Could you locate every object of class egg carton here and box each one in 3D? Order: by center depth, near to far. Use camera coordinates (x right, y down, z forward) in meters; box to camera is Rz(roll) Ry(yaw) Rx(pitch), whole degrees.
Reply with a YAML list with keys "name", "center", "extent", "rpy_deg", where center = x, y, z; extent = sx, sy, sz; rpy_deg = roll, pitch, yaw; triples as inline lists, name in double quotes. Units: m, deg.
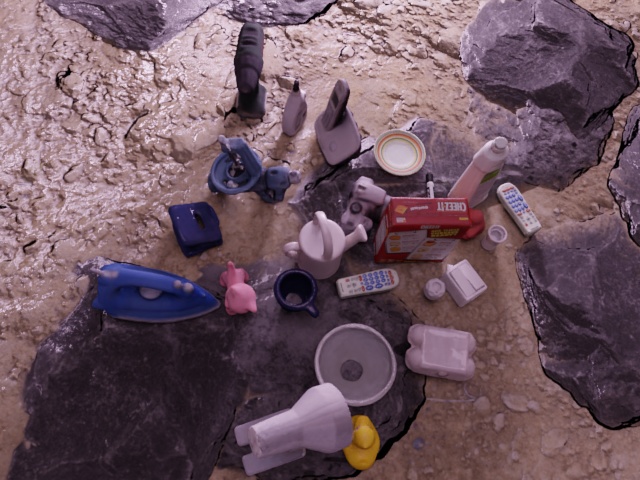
- name: "egg carton"
  center: [0.255, 0.238, 1.209]
  extent: [0.150, 0.069, 0.107]
  rpy_deg: [9, 66, -2]

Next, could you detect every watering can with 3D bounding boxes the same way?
- name: "watering can"
  center: [0.011, 0.002, 1.218]
  extent: [0.173, 0.194, 0.101]
  rpy_deg: [-31, 73, -16]

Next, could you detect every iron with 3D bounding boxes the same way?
- name: "iron"
  center: [-0.337, 0.098, 1.173]
  extent: [0.258, 0.141, 0.118]
  rpy_deg: [7, 66, -3]

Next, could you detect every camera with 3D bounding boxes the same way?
- name: "camera"
  center: [0.126, -0.065, 1.309]
  extent: [0.136, 0.101, 0.143]
  rpy_deg: [19, 67, 3]

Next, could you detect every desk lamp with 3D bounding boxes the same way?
- name: "desk lamp"
  center: [-0.052, 0.355, 1.052]
  extent: [0.203, 0.213, 0.118]
  rpy_deg: [-17, 69, -12]

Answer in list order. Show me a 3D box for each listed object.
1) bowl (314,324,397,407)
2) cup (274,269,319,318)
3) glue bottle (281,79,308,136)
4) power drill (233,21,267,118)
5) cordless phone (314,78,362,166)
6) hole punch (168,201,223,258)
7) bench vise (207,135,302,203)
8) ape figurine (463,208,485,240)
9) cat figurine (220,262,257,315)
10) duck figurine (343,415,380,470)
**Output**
- name: "bowl"
  center: [0.068, 0.261, 1.179]
  extent: [0.167, 0.075, 0.167]
  rpy_deg: [2, 67, -5]
- name: "cup"
  center: [-0.044, 0.127, 1.214]
  extent: [0.092, 0.095, 0.117]
  rpy_deg: [-37, 75, -18]
- name: "glue bottle"
  center: [-0.058, -0.324, 1.362]
  extent: [0.037, 0.173, 0.078]
  rpy_deg: [32, 68, 9]
- name: "power drill"
  center: [-0.165, -0.387, 1.359]
  extent: [0.075, 0.208, 0.229]
  rpy_deg: [2, 67, -4]
- name: "cordless phone"
  center: [0.049, -0.276, 1.345]
  extent: [0.094, 0.185, 0.147]
  rpy_deg: [-18, 70, -12]
- name: "hole punch"
  center: [-0.273, -0.033, 1.263]
  extent: [0.101, 0.091, 0.108]
  rpy_deg: [-23, 71, -14]
- name: "bench vise"
  center: [-0.149, -0.170, 1.262]
  extent: [0.207, 0.220, 0.121]
  rpy_deg: [-12, 68, -10]
- name: "ape figurine"
  center: [0.351, -0.044, 1.326]
  extent: [0.076, 0.092, 0.078]
  rpy_deg: [13, 66, 1]
- name: "cat figurine"
  center: [-0.172, 0.106, 1.199]
  extent: [0.067, 0.118, 0.127]
  rpy_deg: [-15, 69, -11]
- name: "duck figurine"
  center: [0.083, 0.393, 1.118]
  extent: [0.077, 0.086, 0.104]
  rpy_deg: [1, 67, -5]
